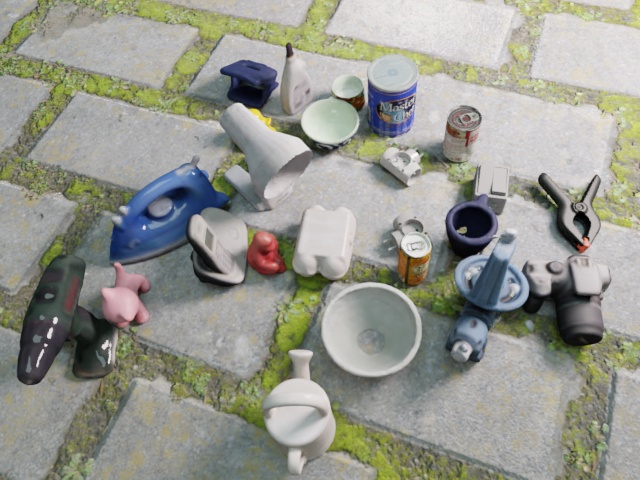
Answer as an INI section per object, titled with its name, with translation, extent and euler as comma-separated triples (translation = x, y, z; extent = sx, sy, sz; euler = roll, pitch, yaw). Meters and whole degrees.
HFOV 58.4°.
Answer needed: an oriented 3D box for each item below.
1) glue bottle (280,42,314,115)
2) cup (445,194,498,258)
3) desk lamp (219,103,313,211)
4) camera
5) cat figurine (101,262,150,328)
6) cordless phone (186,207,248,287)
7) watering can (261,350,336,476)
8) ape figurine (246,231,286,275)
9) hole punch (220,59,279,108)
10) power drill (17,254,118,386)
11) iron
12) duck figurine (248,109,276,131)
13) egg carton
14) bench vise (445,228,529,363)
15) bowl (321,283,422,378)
[glue bottle]
translation = -0.055, -0.351, 1.225
extent = 0.078, 0.173, 0.037
euler = -41, 64, -18
[cup]
translation = 0.275, -0.020, 1.045
extent = 0.091, 0.095, 0.118
euler = 21, 63, 17
[desk lamp]
translation = -0.110, -0.147, 1.084
extent = 0.118, 0.214, 0.202
euler = -41, 64, -18
[camera]
translation = 0.416, 0.100, 0.958
extent = 0.143, 0.101, 0.137
euler = 2, 59, 6
[cat figurine]
translation = -0.350, 0.100, 1.012
extent = 0.067, 0.118, 0.127
euler = -12, 59, -2
[cordless phone]
translation = -0.191, -0.011, 1.026
extent = 0.094, 0.185, 0.147
euler = -5, 59, 2
[watering can]
translation = -0.035, 0.251, 0.851
extent = 0.101, 0.194, 0.172
euler = -19, 59, -6
[ape figurine]
translation = -0.101, 0.018, 1.056
extent = 0.076, 0.092, 0.078
euler = 9, 60, 11
[hole punch]
translation = -0.159, -0.369, 1.292
extent = 0.108, 0.091, 0.101
euler = 22, 64, 17
[power drill]
translation = -0.407, 0.150, 0.934
extent = 0.075, 0.209, 0.229
euler = -7, 59, 1
[iron]
translation = -0.310, -0.058, 1.090
extent = 0.259, 0.141, 0.118
euler = -36, 63, -16
[duck figurine]
translation = -0.146, -0.243, 1.219
extent = 0.104, 0.086, 0.077
euler = 7, 60, 9
[egg carton]
translation = 0.010, 0.004, 1.068
extent = 0.107, 0.069, 0.150
euler = 5, 60, 8
[bench vise]
translation = 0.273, 0.092, 0.906
extent = 0.121, 0.220, 0.207
euler = 7, 60, 9
[bowl]
translation = 0.086, 0.160, 0.965
extent = 0.167, 0.075, 0.167
euler = -2, 59, 4
